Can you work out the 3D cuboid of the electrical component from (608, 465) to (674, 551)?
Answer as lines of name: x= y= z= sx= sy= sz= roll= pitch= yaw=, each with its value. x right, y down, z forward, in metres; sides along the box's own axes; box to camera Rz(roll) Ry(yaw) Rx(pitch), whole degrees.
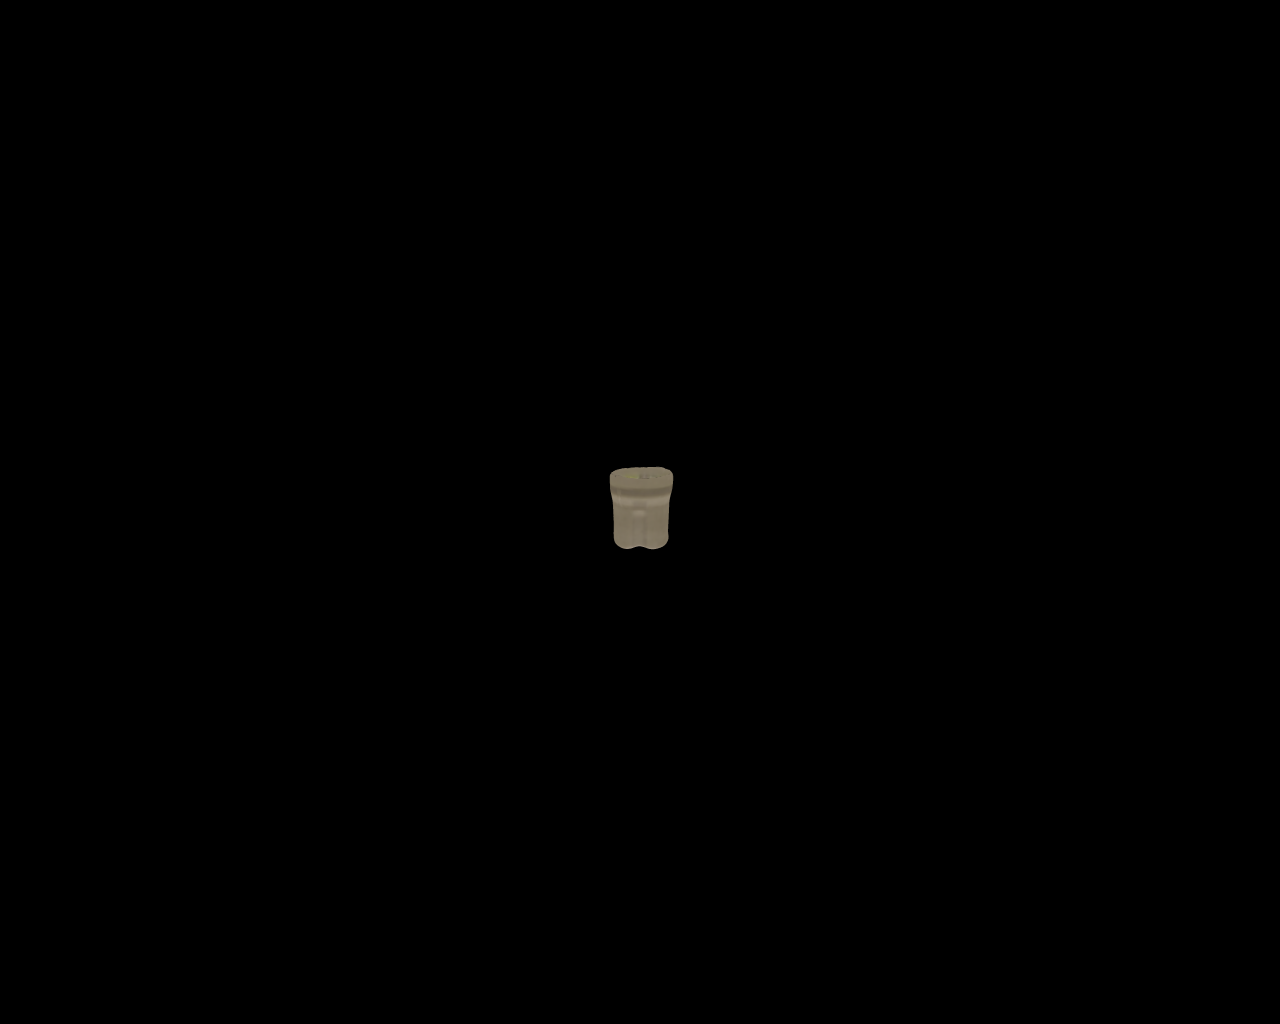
electrical component: x=0.001 y=-0.003 z=0.650 sx=0.040 sy=0.046 sz=0.040 roll=0 pitch=12 yaw=0
